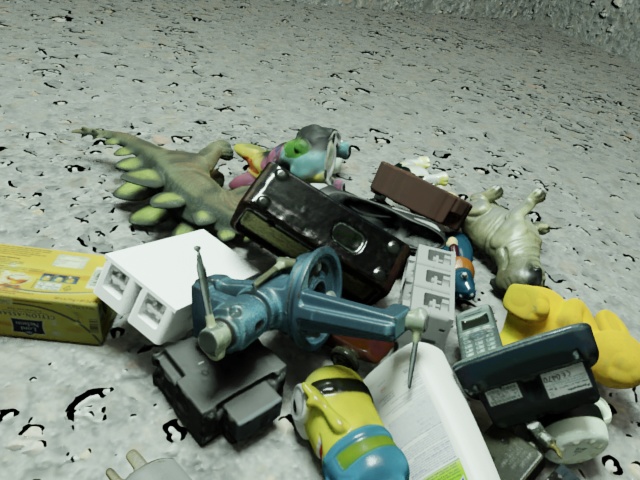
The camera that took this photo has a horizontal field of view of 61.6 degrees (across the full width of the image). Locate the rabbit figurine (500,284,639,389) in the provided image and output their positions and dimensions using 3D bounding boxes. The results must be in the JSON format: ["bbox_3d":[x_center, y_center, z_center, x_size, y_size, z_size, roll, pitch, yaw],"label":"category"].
[{"bbox_3d":[0.328,0.137,0.682,0.162,0.121,0.173,11,6,-39],"label":"rabbit figurine"}]

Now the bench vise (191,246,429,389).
[{"bbox_3d":[-0.010,0.073,0.573,0.241,0.128,0.223,8,6,24],"label":"bench vise"}]

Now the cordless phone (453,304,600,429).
[{"bbox_3d":[0.225,0.114,0.615,0.147,0.088,0.184,-23,14,16],"label":"cordless phone"}]

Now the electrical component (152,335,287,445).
[{"bbox_3d":[-0.104,0.157,0.594,0.115,0.058,0.134,-25,47,-37],"label":"electrical component"}]

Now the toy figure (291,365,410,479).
[{"bbox_3d":[0.035,0.205,0.541,0.089,0.082,0.180,0,29,-34],"label":"toy figure"}]

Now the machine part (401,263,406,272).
[{"bbox_3d":[0.084,0.036,0.837,0.139,0.039,0.084,-1,27,-12],"label":"machine part"}]

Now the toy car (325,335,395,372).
[{"bbox_3d":[0.001,0.105,0.699,0.202,0.053,0.089,26,42,29],"label":"toy car"}]

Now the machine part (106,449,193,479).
[{"bbox_3d":[-0.097,0.260,0.429,0.243,0.079,0.079,34,41,30],"label":"machine part"}]

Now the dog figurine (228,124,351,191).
[{"bbox_3d":[-0.067,-0.130,0.926,0.219,0.108,0.191,3,-5,19],"label":"dog figurine"}]

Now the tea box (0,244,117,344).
[{"bbox_3d":[-0.339,0.064,0.658,0.170,0.068,0.098,7,34,-2],"label":"tea box"}]

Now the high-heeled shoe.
[{"bbox_3d":[0.061,-0.024,0.792,0.249,0.086,0.145,9,10,-25],"label":"high-heeled shoe"}]

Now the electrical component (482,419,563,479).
[{"bbox_3d":[0.199,0.224,0.555,0.102,0.045,0.078,-37,43,-11],"label":"electrical component"}]

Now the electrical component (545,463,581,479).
[{"bbox_3d":[0.232,0.258,0.516,0.119,0.074,0.048,-22,46,-32],"label":"electrical component"}]

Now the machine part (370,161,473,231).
[{"bbox_3d":[0.166,-0.072,0.895,0.179,0.056,0.179,25,8,-4],"label":"machine part"}]

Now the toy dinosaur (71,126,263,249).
[{"bbox_3d":[-0.227,-0.094,0.884,0.472,0.105,0.198,34,41,29],"label":"toy dinosaur"}]

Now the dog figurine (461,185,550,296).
[{"bbox_3d":[0.286,0.013,0.880,0.172,0.121,0.190,-7,40,40],"label":"dog figurine"}]

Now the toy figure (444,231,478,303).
[{"bbox_3d":[0.214,0.044,0.834,0.064,0.058,0.154,38,31,-13],"label":"toy figure"}]

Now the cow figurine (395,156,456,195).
[{"bbox_3d":[0.193,-0.099,1.030,0.098,0.068,0.167,-8,34,-15],"label":"cow figurine"}]

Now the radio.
[{"bbox_3d":[-0.001,-0.002,0.717,0.229,0.131,0.073,31,70,-4],"label":"radio"}]
